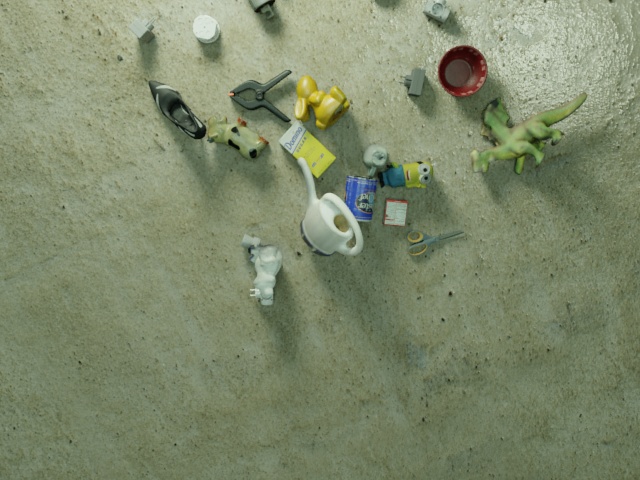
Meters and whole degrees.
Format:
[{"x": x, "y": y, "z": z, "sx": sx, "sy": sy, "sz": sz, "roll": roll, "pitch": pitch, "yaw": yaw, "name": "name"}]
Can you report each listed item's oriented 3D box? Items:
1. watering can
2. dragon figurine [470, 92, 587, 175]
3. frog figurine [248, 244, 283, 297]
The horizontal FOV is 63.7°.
[{"x": 0.005, "y": -0.083, "z": 1.651, "sx": 0.105, "sy": 0.349, "sz": 0.220, "roll": -30, "pitch": -10, "yaw": -39, "name": "watering can"}, {"x": 0.646, "y": -0.369, "z": 1.677, "sx": 0.243, "sy": 0.409, "sz": 0.122, "roll": 37, "pitch": 5, "yaw": 1, "name": "dragon figurine"}, {"x": -0.167, "y": 0.099, "z": 1.681, "sx": 0.123, "sy": 0.162, "sz": 0.134, "roll": -11, "pitch": -28, "yaw": -30, "name": "frog figurine"}]
